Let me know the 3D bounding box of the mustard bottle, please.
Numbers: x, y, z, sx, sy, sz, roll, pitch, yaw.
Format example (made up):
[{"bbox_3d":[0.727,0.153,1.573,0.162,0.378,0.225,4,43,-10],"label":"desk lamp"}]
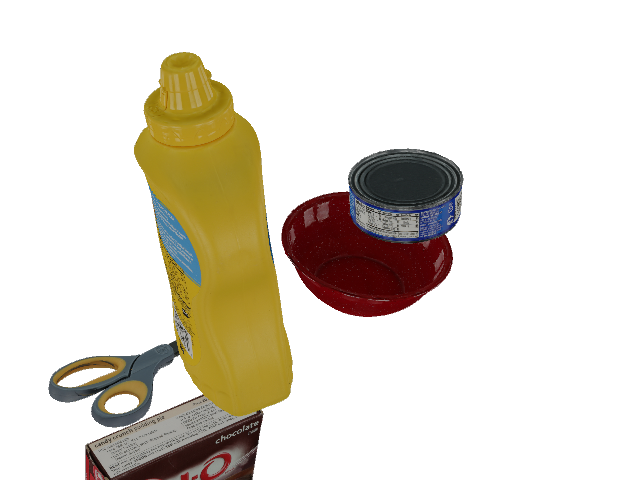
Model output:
[{"bbox_3d":[-0.055,-0.007,0.535,0.058,0.191,0.096,-18,42,-14],"label":"mustard bottle"}]

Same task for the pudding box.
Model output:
[{"bbox_3d":[-0.095,0.150,0.689,0.113,0.090,0.039,-22,51,-32],"label":"pudding box"}]

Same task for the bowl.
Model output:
[{"bbox_3d":[0.041,0.022,1.009,0.162,0.055,0.162,6,38,-5],"label":"bowl"}]

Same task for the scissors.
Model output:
[{"bbox_3d":[-0.137,0.114,0.942,0.201,0.016,0.096,-13,36,-33],"label":"scissors"}]

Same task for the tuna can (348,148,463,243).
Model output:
[{"bbox_3d":[0.064,-0.034,0.804,0.086,0.034,0.086,-2,34,1],"label":"tuna can"}]
